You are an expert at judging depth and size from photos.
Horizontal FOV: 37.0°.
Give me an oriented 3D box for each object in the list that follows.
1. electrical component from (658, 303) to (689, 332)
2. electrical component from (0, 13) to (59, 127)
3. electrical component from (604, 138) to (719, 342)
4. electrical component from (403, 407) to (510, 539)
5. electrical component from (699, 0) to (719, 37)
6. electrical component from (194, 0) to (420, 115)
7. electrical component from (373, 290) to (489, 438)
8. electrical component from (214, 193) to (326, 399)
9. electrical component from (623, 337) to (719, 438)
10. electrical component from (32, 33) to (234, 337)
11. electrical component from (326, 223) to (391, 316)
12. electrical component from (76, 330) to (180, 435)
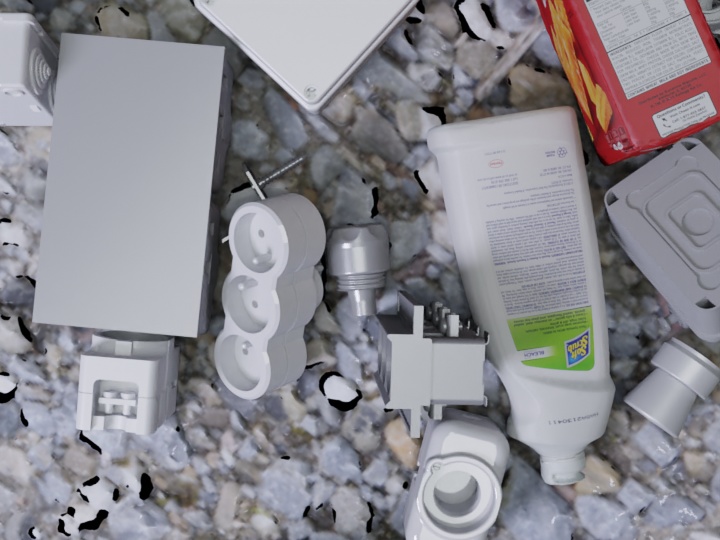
[{"bbox_3d":[0.240,0.016,0.735,0.078,0.040,0.040,-34,93,2],"label":"electrical component"},{"bbox_3d":[-0.246,-0.127,0.699,0.100,0.099,0.048,0,80,0],"label":"electrical component"},{"bbox_3d":[0.222,-0.019,0.700,0.078,0.057,0.113,-35,57,2],"label":"electrical component"},{"bbox_3d":[0.065,0.148,0.733,0.054,0.059,0.095,15,93,-1],"label":"electrical component"},{"bbox_3d":[0.224,-0.185,0.716,0.058,0.057,0.078,18,93,-1],"label":"electrical component"},{"bbox_3d":[-0.034,-0.178,0.716,0.109,0.056,0.108,43,92,-2],"label":"electrical component"},{"bbox_3d":[0.044,0.057,0.697,0.063,0.121,0.078,1,93,-3],"label":"electrical component"},{"bbox_3d":[-0.050,0.015,0.723,0.052,0.074,0.138,25,117,32],"label":"electrical component"},{"bbox_3d":[0.214,0.080,0.737,0.045,0.045,0.055,36,92,-2],"label":"electrical component"},{"bbox_3d":[-0.146,-0.053,0.713,0.105,0.060,0.186,5,88,1],"label":"electrical component"},{"bbox_3d":[0.000,0.000,0.733,0.043,0.043,0.062,-5,94,0],"label":"electrical component"},{"bbox_3d":[-0.152,0.071,0.714,0.050,0.089,0.055,5,93,0],"label":"electrical component"}]
